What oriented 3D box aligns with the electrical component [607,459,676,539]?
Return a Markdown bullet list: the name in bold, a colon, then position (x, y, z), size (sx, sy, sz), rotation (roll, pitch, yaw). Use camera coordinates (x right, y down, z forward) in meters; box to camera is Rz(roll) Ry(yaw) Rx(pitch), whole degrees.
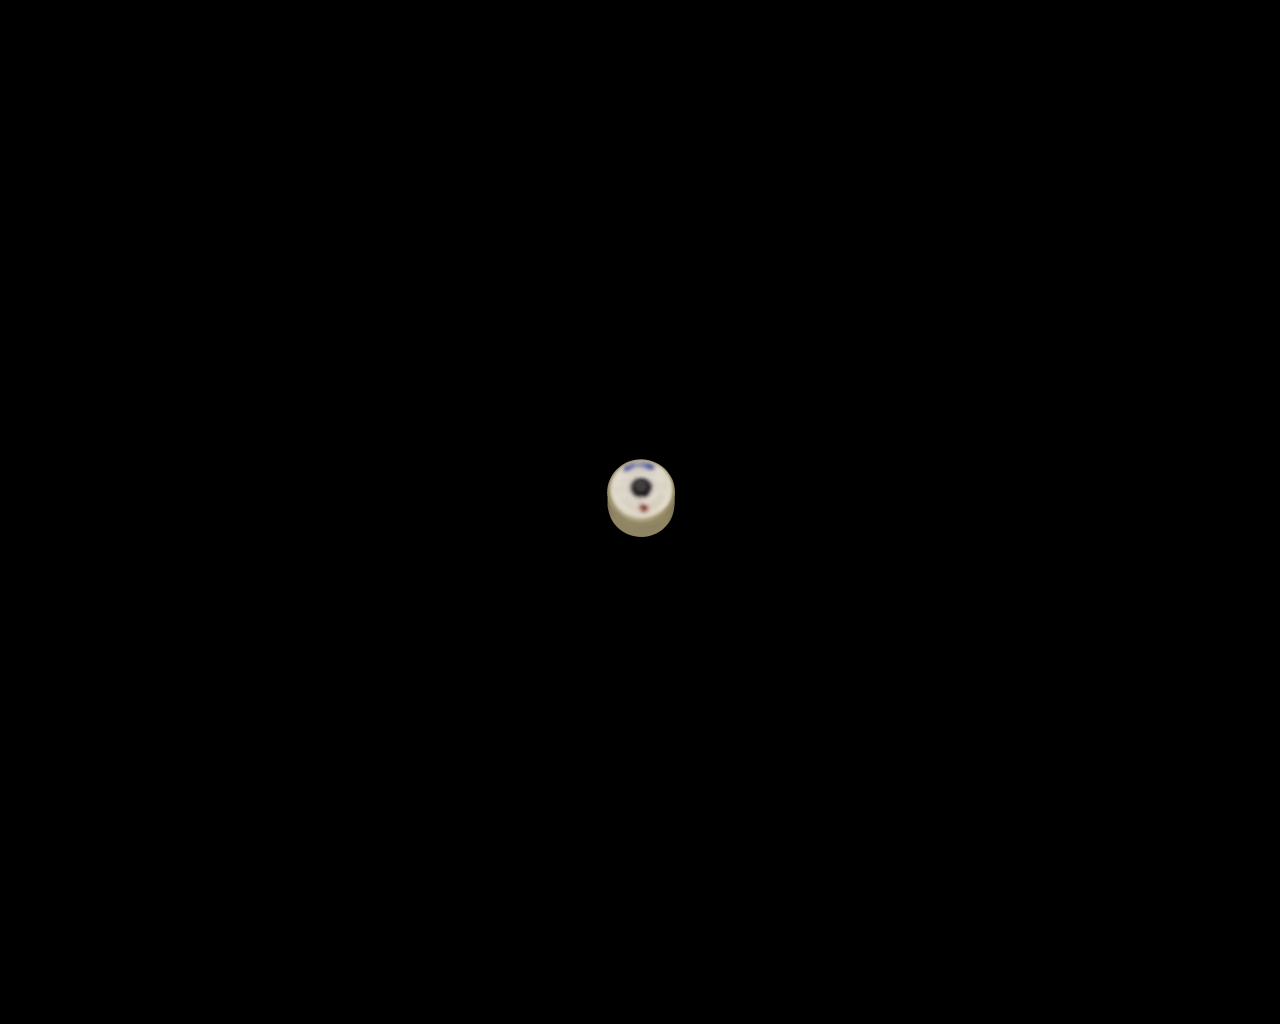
- **electrical component**: position (0.001, -0.003, 0.650), size (0.040, 0.040, 0.078), rotation (0, -19, 0)
